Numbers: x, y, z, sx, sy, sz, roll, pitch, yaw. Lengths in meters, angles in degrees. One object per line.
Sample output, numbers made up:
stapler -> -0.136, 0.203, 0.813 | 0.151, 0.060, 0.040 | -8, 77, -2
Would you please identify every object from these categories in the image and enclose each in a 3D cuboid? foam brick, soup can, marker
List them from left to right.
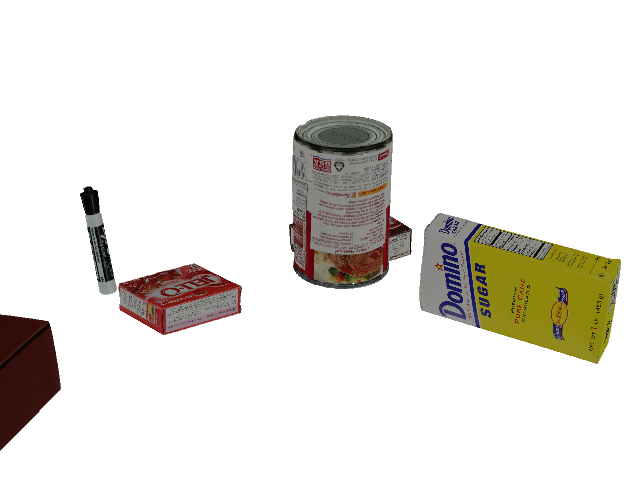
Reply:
foam brick -> -0.207, 0.088, 0.665 | 0.053, 0.051, 0.078 | 7, 29, 21
marker -> -0.239, 0.000, 1.149 | 0.020, 0.121, 0.020 | -6, 21, 2
soup can -> 0.015, -0.027, 0.732 | 0.068, 0.102, 0.068 | 0, 25, 0

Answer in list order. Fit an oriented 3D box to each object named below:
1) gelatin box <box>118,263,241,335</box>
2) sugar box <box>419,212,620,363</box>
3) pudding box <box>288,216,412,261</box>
gelatin box -> -0.128, 0.052, 0.976 | 0.089, 0.030, 0.073 | -15, 26, -39
sugar box -> 0.179, 0.042, 0.977 | 0.176, 0.093, 0.048 | 14, 34, 22
pudding box -> 0.034, -0.001, 1.215 | 0.113, 0.039, 0.090 | -19, 30, -26
